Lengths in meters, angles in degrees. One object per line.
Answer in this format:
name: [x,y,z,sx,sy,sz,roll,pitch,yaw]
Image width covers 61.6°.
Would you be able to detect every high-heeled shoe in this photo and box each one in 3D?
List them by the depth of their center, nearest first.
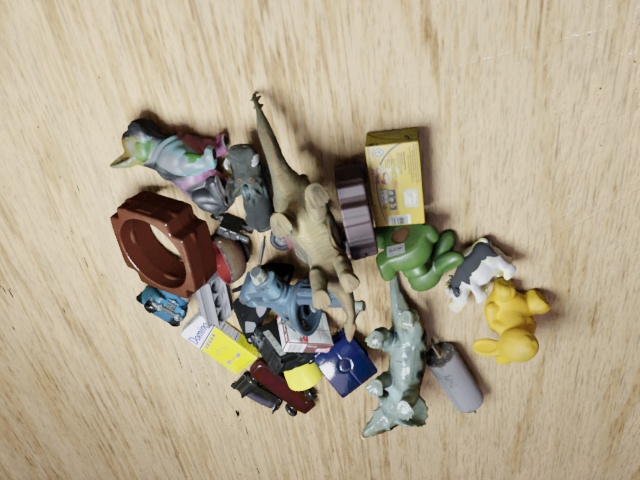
high-heeled shoe: [-0.122,0.145,1.227,0.145,0.086,0.248,-19,142,-14]

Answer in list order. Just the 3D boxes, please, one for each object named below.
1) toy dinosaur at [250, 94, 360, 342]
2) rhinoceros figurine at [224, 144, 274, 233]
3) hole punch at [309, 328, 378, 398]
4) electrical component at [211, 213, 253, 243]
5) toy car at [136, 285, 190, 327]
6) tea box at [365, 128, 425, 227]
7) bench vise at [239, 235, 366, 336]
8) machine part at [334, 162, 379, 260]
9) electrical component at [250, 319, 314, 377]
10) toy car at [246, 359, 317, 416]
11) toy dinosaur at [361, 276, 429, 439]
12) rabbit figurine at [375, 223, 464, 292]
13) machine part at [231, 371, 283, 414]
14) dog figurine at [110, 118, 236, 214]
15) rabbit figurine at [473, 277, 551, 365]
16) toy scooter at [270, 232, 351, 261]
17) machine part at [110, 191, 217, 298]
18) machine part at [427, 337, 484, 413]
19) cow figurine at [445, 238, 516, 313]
toy dinosaur: [-0.028,-0.043,0.938,0.105,0.198,0.471,-21,96,2]
rhinoceros figurine: [-0.132,-0.101,1.024,0.073,0.112,0.190,0,131,11]
hole punch: [0.057,0.283,1.238,0.142,0.092,0.115,-37,114,3]
electrical component: [-0.185,-0.027,1.108,0.094,0.063,0.021,24,123,-6]
toy car: [-0.338,0.125,1.204,0.109,0.162,0.103,35,77,-19]
tea box: [0.141,-0.114,0.997,0.098,0.068,0.169,-3,122,10]
bench vise: [-0.030,0.113,1.066,0.241,0.129,0.223,0,137,27]
machine part: [0.069,-0.054,0.988,0.056,0.179,0.179,-11,121,6]
electrical component: [-0.074,0.234,1.219,0.115,0.134,0.058,50,131,27]
toy car: [-0.095,0.369,1.363,0.202,0.053,0.089,41,99,-19]
toy dinosaur: [0.184,0.255,1.184,0.131,0.192,0.404,9,88,23]
rabbit figurine: [0.201,0.033,1.078,0.159,0.121,0.170,-24,135,15]
machine part: [-0.158,0.397,1.401,0.139,0.039,0.084,37,116,-13]
dog figurine: [-0.281,-0.139,1.028,0.219,0.108,0.191,2,126,13]
rabbit figurine: [0.385,0.183,1.094,0.122,0.173,0.162,27,119,-14]
toy scooter: [-0.002,-0.003,1.091,0.184,0.075,0.135,32,119,-7]
machine part: [-0.317,0.008,1.103,0.201,0.087,0.201,16,130,25]
machine part: [0.314,0.321,1.251,0.079,0.079,0.243,-23,118,22]
cow figurine: [0.306,0.075,1.095,0.098,0.068,0.167,39,118,-6]
